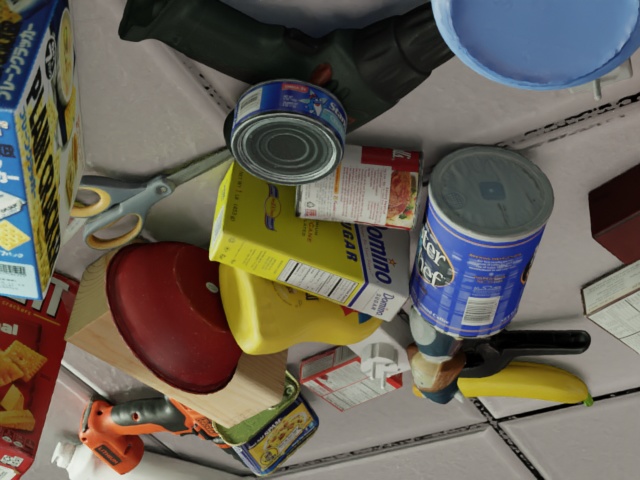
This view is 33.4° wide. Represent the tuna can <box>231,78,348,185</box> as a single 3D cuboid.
[{"bbox_3d":[-0.023,-0.079,0.792,0.086,0.033,0.086,4,145,3],"label":"tuna can"}]

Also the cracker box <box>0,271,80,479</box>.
[{"bbox_3d":[-0.330,0.104,1.012,0.164,0.213,0.072,27,134,-22],"label":"cracker box"}]

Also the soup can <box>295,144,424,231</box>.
[{"bbox_3d":[0.033,-0.046,0.900,0.102,0.068,0.068,6,139,1],"label":"soup can"}]

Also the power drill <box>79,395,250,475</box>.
[{"bbox_3d":[-0.170,0.224,1.251,0.188,0.057,0.184,-17,130,21],"label":"power drill"}]

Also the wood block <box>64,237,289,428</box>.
[{"bbox_3d":[-0.137,0.095,1.070,0.205,0.090,0.090,35,131,-29],"label":"wood block"}]

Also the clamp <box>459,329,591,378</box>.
[{"bbox_3d":[0.182,0.102,1.070,0.120,0.039,0.172,36,139,-9],"label":"clamp"}]

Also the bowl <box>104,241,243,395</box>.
[{"bbox_3d":[-0.117,0.058,0.977,0.055,0.162,0.162,-36,125,27],"label":"bowl"}]

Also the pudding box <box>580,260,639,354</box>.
[{"bbox_3d":[0.318,0.056,1.003,0.090,0.039,0.114,33,131,-27],"label":"pudding box"}]

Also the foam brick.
[{"bbox_3d":[0.274,-0.025,0.904,0.051,0.053,0.078,33,134,-28],"label":"foam brick"}]

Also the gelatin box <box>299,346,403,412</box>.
[{"bbox_3d":[0.033,0.145,1.151,0.089,0.030,0.073,-27,130,33],"label":"gelatin box"}]

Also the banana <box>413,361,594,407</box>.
[{"bbox_3d":[0.200,0.156,1.135,0.198,0.037,0.070,5,137,2],"label":"banana"}]

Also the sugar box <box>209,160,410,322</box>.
[{"bbox_3d":[-0.006,0.001,0.940,0.176,0.093,0.048,17,135,-14],"label":"sugar box"}]

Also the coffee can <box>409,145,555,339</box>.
[{"bbox_3d":[0.135,0.004,0.917,0.103,0.102,0.140,6,140,1],"label":"coffee can"}]

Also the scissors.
[{"bbox_3d":[-0.159,-0.054,0.948,0.096,0.016,0.202,31,128,-30],"label":"scissors"}]

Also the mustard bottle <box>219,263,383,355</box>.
[{"bbox_3d":[0.006,0.051,0.984,0.191,0.096,0.058,-1,149,-34],"label":"mustard bottle"}]

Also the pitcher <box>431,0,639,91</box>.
[{"bbox_3d":[0.126,-0.186,0.590,0.145,0.242,0.149,-21,127,32],"label":"pitcher"}]

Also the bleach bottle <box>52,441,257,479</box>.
[{"bbox_3d":[-0.212,0.304,1.346,0.250,0.068,0.103,23,136,-15],"label":"bleach bottle"}]

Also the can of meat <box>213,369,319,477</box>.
[{"bbox_3d":[-0.056,0.202,1.182,0.102,0.058,0.084,-40,138,-11],"label":"can of meat"}]
